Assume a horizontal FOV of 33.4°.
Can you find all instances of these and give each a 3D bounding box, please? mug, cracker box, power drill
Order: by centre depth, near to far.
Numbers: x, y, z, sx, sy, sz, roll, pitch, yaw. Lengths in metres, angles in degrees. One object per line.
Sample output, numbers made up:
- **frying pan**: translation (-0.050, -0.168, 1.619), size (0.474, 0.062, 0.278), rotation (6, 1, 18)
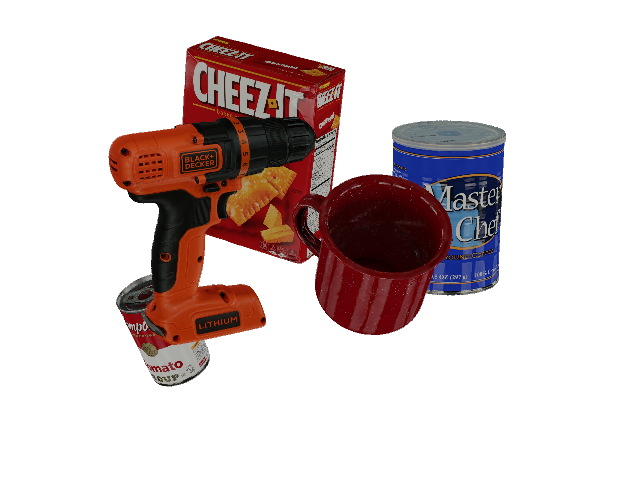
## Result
- **mug**: translation (0.030, 0.008, 0.763), size (0.117, 0.093, 0.081), rotation (28, -37, 14)
- **power drill**: translation (-0.087, -0.013, 0.921), size (0.184, 0.188, 0.057), rotation (-10, 20, -26)
- **cracker box**: translation (-0.070, -0.097, 1.169), size (0.164, 0.214, 0.072), rotation (18, 30, 22)

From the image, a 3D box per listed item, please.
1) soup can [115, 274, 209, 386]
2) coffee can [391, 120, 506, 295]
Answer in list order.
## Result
- **soup can**: translation (-0.165, 0.094, 1.124), size (0.068, 0.102, 0.068), rotation (-15, 29, 8)
- **coffee can**: translation (0.116, -0.032, 0.985), size (0.103, 0.140, 0.103), rotation (0, 17, 0)
